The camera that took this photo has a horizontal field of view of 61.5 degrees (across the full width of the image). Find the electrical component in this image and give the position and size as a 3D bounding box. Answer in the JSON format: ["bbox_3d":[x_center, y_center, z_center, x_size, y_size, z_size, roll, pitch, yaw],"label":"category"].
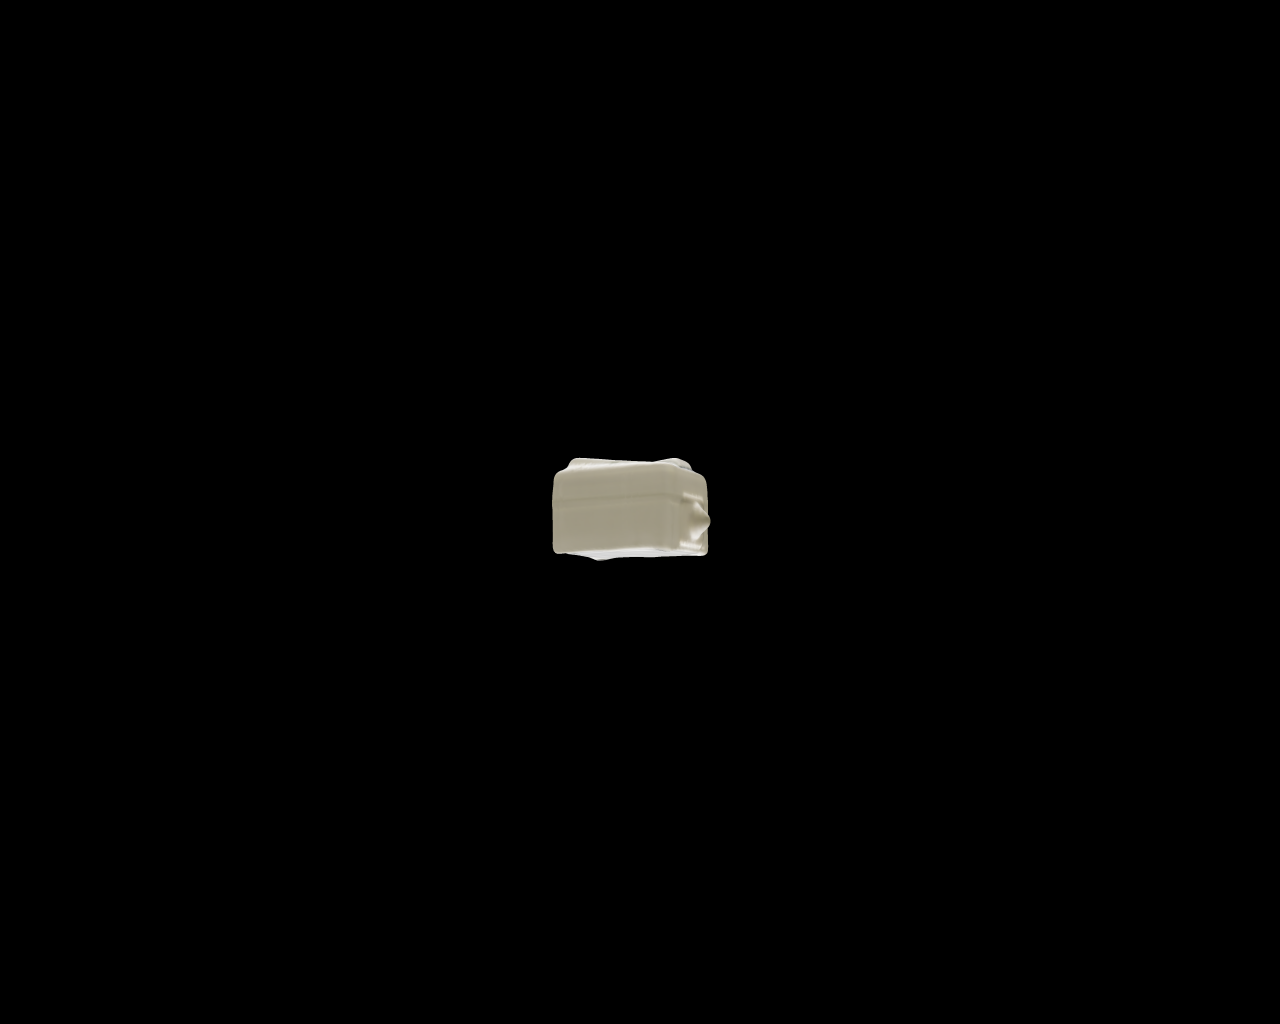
[{"bbox_3d":[0.001,-0.003,0.650,0.096,0.061,0.062,-3,-7,26],"label":"electrical component"}]
